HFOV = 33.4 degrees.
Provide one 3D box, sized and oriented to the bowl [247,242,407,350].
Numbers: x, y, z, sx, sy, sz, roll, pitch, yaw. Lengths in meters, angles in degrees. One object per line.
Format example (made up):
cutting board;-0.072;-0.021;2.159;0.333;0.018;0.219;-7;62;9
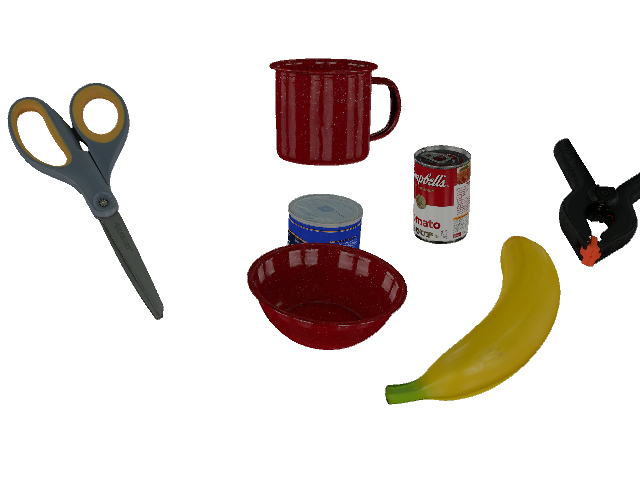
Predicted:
bowl;0.005;0.063;1.083;0.162;0.055;0.162;4;28;-2

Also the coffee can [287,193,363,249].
coffee can;0.003;0.019;1.483;0.103;0.140;0.103;3;25;-1

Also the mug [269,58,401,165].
mug;0.014;-0.112;0.925;0.117;0.081;0.093;-5;17;-18

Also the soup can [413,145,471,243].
soup can;0.145;-0.055;1.285;0.068;0.102;0.068;-1;27;0

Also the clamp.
clamp;0.285;-0.045;1.119;0.120;0.039;0.171;17;45;21

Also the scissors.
scissors;-0.147;-0.041;0.779;0.096;0.202;0.016;-39;-15;-22

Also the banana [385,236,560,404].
banana;0.114;0.046;0.672;0.070;0.037;0.197;14;33;28
